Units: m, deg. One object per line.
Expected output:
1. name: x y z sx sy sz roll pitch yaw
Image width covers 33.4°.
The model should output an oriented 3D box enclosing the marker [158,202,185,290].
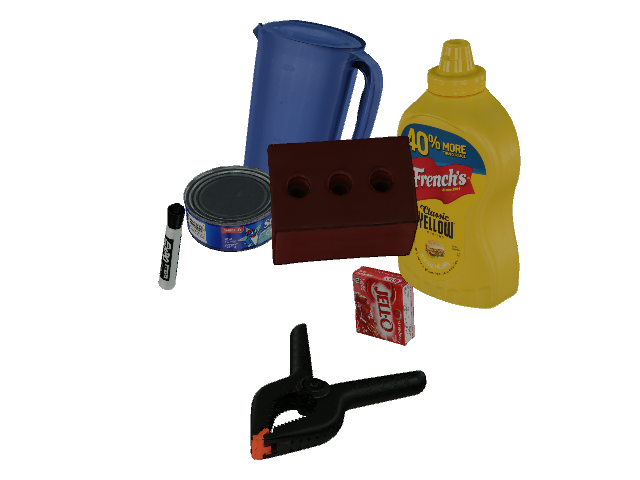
1. marker: -0.163 0.007 1.170 0.020 0.121 0.020 8 42 -7

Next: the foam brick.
1. foam brick: 0.010 -0.021 0.579 0.078 0.053 0.051 -5 -20 -2

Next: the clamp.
1. clamp: 0.004 0.160 1.085 0.165 0.036 0.209 15 30 21

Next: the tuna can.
1. tuna can: -0.076 -0.028 0.933 0.086 0.034 0.086 -1 39 0

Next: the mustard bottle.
1. mustard bottle: 0.099 -0.050 0.775 0.058 0.192 0.096 -24 33 -37

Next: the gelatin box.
1. gelatin box: 0.080 0.082 1.345 0.073 0.089 0.030 13 31 32

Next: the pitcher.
1. pitcher: -0.021 -0.144 1.329 0.144 0.243 0.149 4 23 -16
